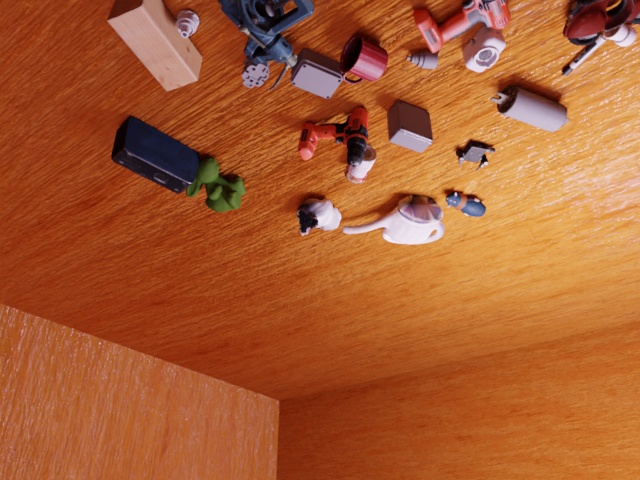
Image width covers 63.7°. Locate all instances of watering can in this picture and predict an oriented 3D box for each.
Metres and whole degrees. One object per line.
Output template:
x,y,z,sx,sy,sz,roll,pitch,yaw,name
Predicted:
0.265,-0.058,1.733,0.347,0.106,0.219,6,145,-11,watering can

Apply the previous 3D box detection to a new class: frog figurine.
0.005,-0.087,1.719,0.161,0.124,0.134,-22,153,-40,frog figurine
